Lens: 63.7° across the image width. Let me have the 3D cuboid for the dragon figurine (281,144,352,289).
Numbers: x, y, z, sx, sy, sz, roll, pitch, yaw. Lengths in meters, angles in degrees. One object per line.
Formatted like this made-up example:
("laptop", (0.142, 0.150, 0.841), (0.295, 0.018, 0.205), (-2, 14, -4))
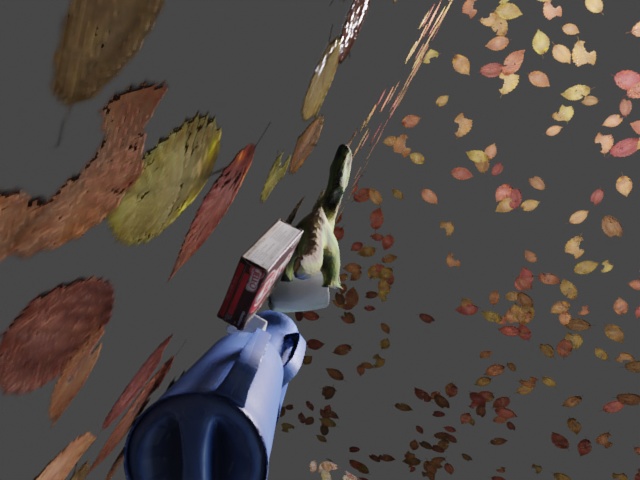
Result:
("dragon figurine", (0.003, -0.042, 0.826), (0.407, 0.122, 0.245), (114, -11, -82))
